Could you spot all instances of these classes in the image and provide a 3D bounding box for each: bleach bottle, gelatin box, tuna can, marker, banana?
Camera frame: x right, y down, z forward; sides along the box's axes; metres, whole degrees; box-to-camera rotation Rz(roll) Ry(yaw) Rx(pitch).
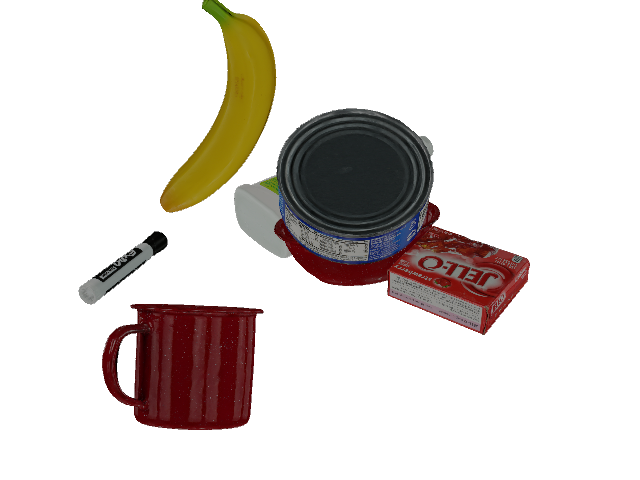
[{"bbox_3d":[0.028,-0.069,1.260,0.250,0.068,0.103,-28,44,-29],"label":"bleach bottle"},{"bbox_3d":[0.108,0.029,0.838,0.089,0.030,0.073,21,41,28],"label":"gelatin box"},{"bbox_3d":[0.019,-0.030,0.594,0.086,0.086,0.034,0,-32,0],"label":"tuna can"},{"bbox_3d":[-0.176,0.022,0.973,0.020,0.020,0.121,0,24,28],"label":"marker"},{"bbox_3d":[-0.076,-0.099,0.838,0.069,0.198,0.037,14,35,-6],"label":"banana"}]

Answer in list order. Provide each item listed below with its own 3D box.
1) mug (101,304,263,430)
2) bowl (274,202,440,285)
[{"bbox_3d":[-0.097,0.086,0.738,0.117,0.081,0.093,5,-3,-42],"label":"mug"},{"bbox_3d":[0.038,0.003,1.037,0.162,0.055,0.162,-7,17,2],"label":"bowl"}]
